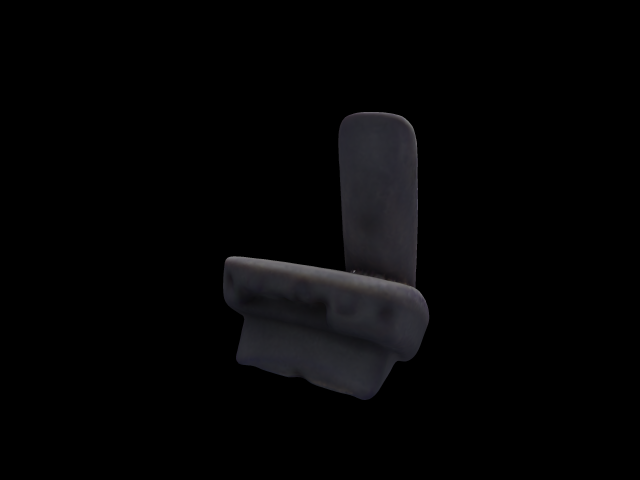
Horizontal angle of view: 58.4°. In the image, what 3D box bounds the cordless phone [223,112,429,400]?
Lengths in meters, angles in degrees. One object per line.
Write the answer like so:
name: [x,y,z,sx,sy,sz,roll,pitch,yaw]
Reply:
cordless phone: [0.004,0.001,0.400,0.147,0.185,0.094,7,22,18]
